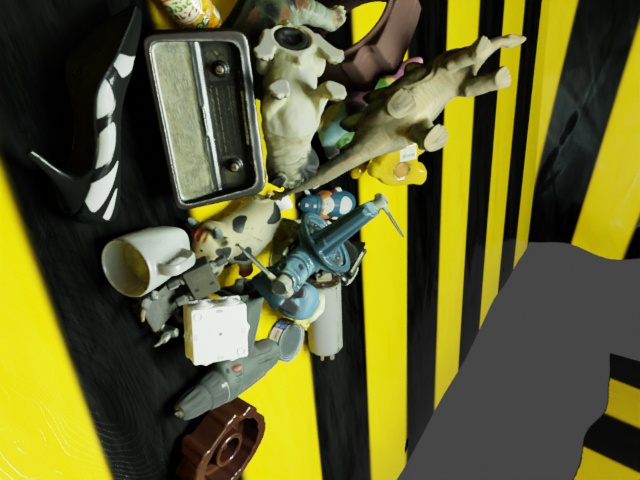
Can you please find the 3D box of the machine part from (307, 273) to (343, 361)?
[{"bbox_3d":[0.008,0.159,1.151,0.079,0.079,0.242,-34,130,-47],"label":"machine part"}]

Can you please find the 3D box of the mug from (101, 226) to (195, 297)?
[{"bbox_3d":[-0.217,0.019,0.725,0.107,0.110,0.080,-43,130,-59],"label":"mug"}]

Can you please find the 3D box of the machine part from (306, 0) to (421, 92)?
[{"bbox_3d":[0.051,-0.356,0.901,0.087,0.201,0.201,33,74,-54],"label":"machine part"}]

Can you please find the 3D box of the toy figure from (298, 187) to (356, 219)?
[{"bbox_3d":[0.016,-0.074,1.094,0.154,0.058,0.064,-10,82,-54],"label":"toy figure"}]

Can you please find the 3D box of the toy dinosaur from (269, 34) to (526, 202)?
[{"bbox_3d":[0.124,-0.193,0.840,0.471,0.199,0.105,-34,109,-7],"label":"toy dinosaur"}]

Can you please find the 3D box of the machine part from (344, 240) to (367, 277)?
[{"bbox_3d":[0.054,0.024,1.106,0.084,0.039,0.138,-57,145,-5],"label":"machine part"}]

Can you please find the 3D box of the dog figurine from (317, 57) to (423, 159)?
[{"bbox_3d":[0.095,-0.250,0.983,0.192,0.219,0.108,-98,166,-50],"label":"dog figurine"}]

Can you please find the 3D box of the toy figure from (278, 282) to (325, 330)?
[{"bbox_3d":[-0.040,0.110,1.009,0.082,0.089,0.180,-43,163,2],"label":"toy figure"}]

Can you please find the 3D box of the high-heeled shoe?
[{"bbox_3d":[-0.244,-0.141,0.642,0.248,0.086,0.145,-63,150,-14],"label":"high-heeled shoe"}]

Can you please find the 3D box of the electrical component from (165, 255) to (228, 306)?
[{"bbox_3d":[-0.173,0.058,0.781,0.094,0.021,0.063,-27,133,-11],"label":"electrical component"}]

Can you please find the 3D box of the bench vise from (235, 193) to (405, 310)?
[{"bbox_3d":[0.004,0.006,0.859,0.129,0.240,0.223,56,21,6],"label":"bench vise"}]

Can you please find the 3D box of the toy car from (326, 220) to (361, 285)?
[{"bbox_3d":[0.032,0.032,1.161,0.073,0.056,0.201,-58,143,-17],"label":"toy car"}]

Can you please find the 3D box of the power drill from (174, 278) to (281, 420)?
[{"bbox_3d":[-0.149,0.176,0.911,0.232,0.086,0.207,-11,107,-55],"label":"power drill"}]

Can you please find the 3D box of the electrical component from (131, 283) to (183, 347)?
[{"bbox_3d":[-0.234,0.103,0.780,0.078,0.045,0.102,-43,135,-40],"label":"electrical component"}]

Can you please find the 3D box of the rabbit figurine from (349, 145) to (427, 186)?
[{"bbox_3d":[0.136,-0.186,1.167,0.162,0.173,0.121,-20,131,0],"label":"rabbit figurine"}]

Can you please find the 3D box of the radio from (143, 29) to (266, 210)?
[{"bbox_3d":[-0.150,-0.164,0.724,0.131,0.073,0.229,-10,119,-11],"label":"radio"}]

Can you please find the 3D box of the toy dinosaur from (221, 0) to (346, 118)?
[{"bbox_3d":[-0.092,-0.289,0.795,0.192,0.131,0.404,22,87,-46],"label":"toy dinosaur"}]

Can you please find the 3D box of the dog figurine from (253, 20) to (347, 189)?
[{"bbox_3d":[-0.047,-0.186,0.763,0.190,0.121,0.172,115,-22,-56],"label":"dog figurine"}]

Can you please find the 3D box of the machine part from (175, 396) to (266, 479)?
[{"bbox_3d":[-0.171,0.362,0.951,0.179,0.056,0.179,-37,140,-40],"label":"machine part"}]

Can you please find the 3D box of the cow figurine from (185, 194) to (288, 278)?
[{"bbox_3d":[-0.136,-0.008,0.854,0.195,0.086,0.127,-44,142,-37],"label":"cow figurine"}]
